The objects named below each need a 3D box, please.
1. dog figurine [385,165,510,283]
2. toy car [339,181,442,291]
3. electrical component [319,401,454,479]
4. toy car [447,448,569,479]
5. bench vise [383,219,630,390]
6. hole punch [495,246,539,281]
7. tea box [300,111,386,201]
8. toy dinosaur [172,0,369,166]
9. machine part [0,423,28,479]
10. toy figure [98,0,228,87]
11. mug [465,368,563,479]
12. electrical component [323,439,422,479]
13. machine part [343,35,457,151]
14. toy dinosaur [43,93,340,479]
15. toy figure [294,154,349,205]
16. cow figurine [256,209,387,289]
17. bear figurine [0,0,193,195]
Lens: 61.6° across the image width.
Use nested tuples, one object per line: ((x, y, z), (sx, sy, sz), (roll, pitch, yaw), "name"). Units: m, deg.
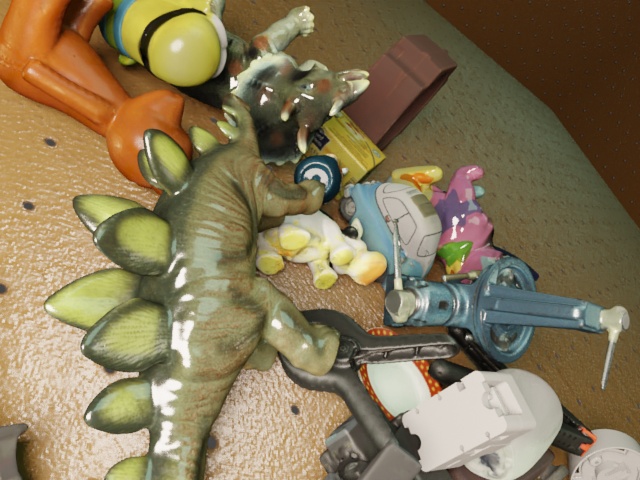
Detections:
((0.183, 0.005, 0.781), (0.108, 0.192, 0.219), (62, 30, -65), "dog figurine")
((0.104, -0.017, 0.701), (0.109, 0.103, 0.161), (-11, 73, -53), "toy car")
((0.062, 0.209, 0.452), (0.134, 0.058, 0.115), (53, 30, 11), "electrical component")
((0.192, 0.244, 0.569), (0.202, 0.053, 0.089), (4, 30, -49), "toy car")
((0.192, 0.071, 0.580), (0.223, 0.241, 0.129), (23, 76, -39), "bench vise")
((0.270, 0.040, 0.861), (0.142, 0.092, 0.116), (15, 39, -35), "hole punch")
((0.006, -0.149, 0.779), (0.169, 0.068, 0.098), (48, 32, 2), "tea box")
((-0.124, -0.225, 0.658), (0.405, 0.131, 0.192), (29, 59, 13), "toy dinosaur")
((-0.213, 0.088, 0.288), (0.084, 0.039, 0.139), (-11, 64, -45), "machine part")
((-0.177, -0.217, 0.569), (0.180, 0.082, 0.089), (31, 63, 22), "toy figure")
((0.168, 0.177, 0.522), (0.110, 0.080, 0.107), (15, 19, 32), "mug")
((0.027, 0.199, 0.365), (0.075, 0.119, 0.048), (42, 2, -9), "electrical component")
((0.117, -0.231, 0.874), (0.087, 0.201, 0.201), (46, 32, 3), "machine part")
((-0.090, 0.046, 0.401), (0.198, 0.105, 0.471), (25, 48, -37), "toy dinosaur")
((0.003, -0.076, 0.666), (0.057, 0.064, 0.154), (59, 8, -2), "toy figure")
((-0.002, 0.000, 0.610), (0.167, 0.068, 0.098), (18, 35, -38), "cow figurine")
((-0.184, -0.136, 0.491), (0.196, 0.132, 0.120), (34, 13, -8), "bear figurine")
